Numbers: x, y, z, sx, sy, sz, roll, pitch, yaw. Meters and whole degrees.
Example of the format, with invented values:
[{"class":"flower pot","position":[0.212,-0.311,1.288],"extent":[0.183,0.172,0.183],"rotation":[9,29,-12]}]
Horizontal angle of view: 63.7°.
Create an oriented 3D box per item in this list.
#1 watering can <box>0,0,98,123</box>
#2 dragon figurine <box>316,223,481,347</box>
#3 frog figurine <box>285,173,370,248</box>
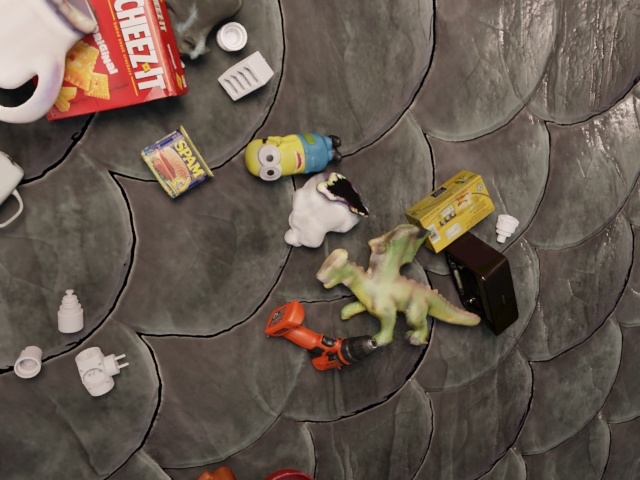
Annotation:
[{"class":"watering can","position":[-0.440,-0.329,0.685],"extent":[0.223,0.104,0.348],"rotation":[-31,90,8]},{"class":"dragon figurine","position":[0.179,0.085,1.074],"extent":[0.411,0.124,0.239],"rotation":[-1,113,-20]},{"class":"frog figurine","position":[0.003,-0.051,1.014],"extent":[0.137,0.125,0.156],"rotation":[17,136,-33]}]
